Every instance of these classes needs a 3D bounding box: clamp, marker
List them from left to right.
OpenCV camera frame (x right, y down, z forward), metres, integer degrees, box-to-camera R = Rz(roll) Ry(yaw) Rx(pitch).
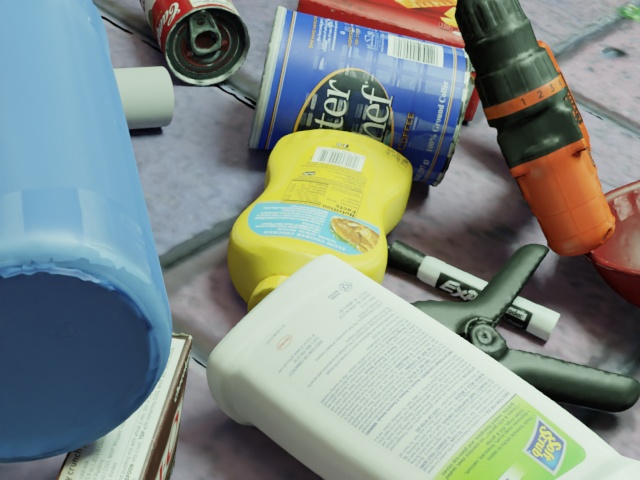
[{"bbox_3d":[0.095,0.030,0.686,0.121,0.020,0.020,25,38,14],"label":"marker"},{"bbox_3d":[0.092,0.056,0.626,0.171,0.039,0.120,-3,46,-20],"label":"clamp"}]

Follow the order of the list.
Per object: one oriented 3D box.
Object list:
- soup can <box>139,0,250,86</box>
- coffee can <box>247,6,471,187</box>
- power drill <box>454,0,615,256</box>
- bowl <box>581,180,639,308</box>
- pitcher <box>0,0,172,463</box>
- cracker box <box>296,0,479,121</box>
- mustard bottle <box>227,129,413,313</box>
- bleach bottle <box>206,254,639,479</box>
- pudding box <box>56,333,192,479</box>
[{"bbox_3d":[-0.102,-0.178,0.852,0.068,0.069,0.102,-3,39,-23],"label":"soup can"},{"bbox_3d":[0.026,-0.102,0.767,0.140,0.103,0.102,12,36,-5],"label":"coffee can"},{"bbox_3d":[0.143,-0.092,0.730,0.057,0.184,0.187,-21,9,16],"label":"power drill"},{"bbox_3d":[0.252,0.008,0.710,0.162,0.055,0.162,-13,23,5],"label":"bowl"},{"bbox_3d":[-0.146,-0.030,0.460,0.149,0.145,0.243,0,35,-22],"label":"pitcher"},{"bbox_3d":[0.075,-0.202,0.942,0.164,0.072,0.213,17,36,3],"label":"cracker box"},{"bbox_3d":[-0.004,0.001,0.657,0.096,0.058,0.191,13,36,7],"label":"mustard bottle"},{"bbox_3d":[0.064,0.105,0.493,0.102,0.068,0.251,-43,53,-18],"label":"bleach bottle"},{"bbox_3d":[-0.088,0.106,0.464,0.039,0.090,0.113,12,36,-3],"label":"pudding box"}]
